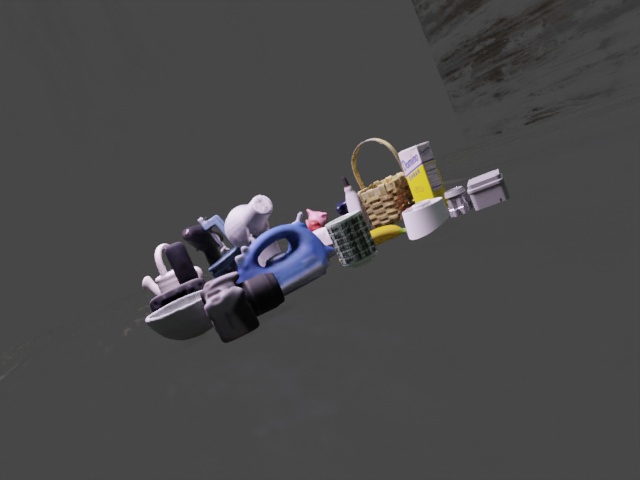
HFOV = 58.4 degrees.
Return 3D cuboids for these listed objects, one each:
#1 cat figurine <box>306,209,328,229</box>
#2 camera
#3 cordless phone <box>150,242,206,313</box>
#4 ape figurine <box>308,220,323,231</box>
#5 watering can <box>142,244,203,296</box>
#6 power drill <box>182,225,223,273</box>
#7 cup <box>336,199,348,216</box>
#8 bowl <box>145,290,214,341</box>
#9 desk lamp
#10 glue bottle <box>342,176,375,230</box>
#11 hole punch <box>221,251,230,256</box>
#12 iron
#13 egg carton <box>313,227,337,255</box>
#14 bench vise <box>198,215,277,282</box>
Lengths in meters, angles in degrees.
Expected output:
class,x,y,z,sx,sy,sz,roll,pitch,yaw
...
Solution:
class,x,y,z,sx,sy,sz,roll,pitch,yaw
cat figurine,-0.012,-0.045,1.799,0.067,0.118,0.127,-25,7,-21
camera,-0.137,0.104,1.028,0.137,0.101,0.143,-24,6,-10
cordless phone,-0.365,0.109,1.427,0.148,0.185,0.094,-25,7,-20
ape figurine,-0.007,-0.013,1.622,0.078,0.092,0.076,-27,7,-33
watering can,-0.398,0.106,1.542,0.173,0.194,0.101,-23,6,-2
power drill,-0.312,0.050,1.647,0.075,0.208,0.229,-22,6,6
cup,0.102,-0.085,1.830,0.091,0.095,0.118,-17,8,42
bowl,-0.259,0.155,1.155,0.167,0.075,0.167,-23,6,3
desk lamp,-0.147,-0.006,1.497,0.118,0.213,0.202,-27,7,-31
glue bottle,0.093,-0.083,1.473,0.037,0.173,0.078,-21,7,18
hole punch,-0.249,0.073,1.769,0.109,0.091,0.100,-28,8,-39
iron,-0.097,0.044,1.209,0.259,0.141,0.118,-27,8,-36
egg carton,0.014,0.005,1.488,0.150,0.069,0.107,-17,8,44
bench vise,-0.236,0.017,1.596,0.208,0.220,0.121,-25,7,-22
